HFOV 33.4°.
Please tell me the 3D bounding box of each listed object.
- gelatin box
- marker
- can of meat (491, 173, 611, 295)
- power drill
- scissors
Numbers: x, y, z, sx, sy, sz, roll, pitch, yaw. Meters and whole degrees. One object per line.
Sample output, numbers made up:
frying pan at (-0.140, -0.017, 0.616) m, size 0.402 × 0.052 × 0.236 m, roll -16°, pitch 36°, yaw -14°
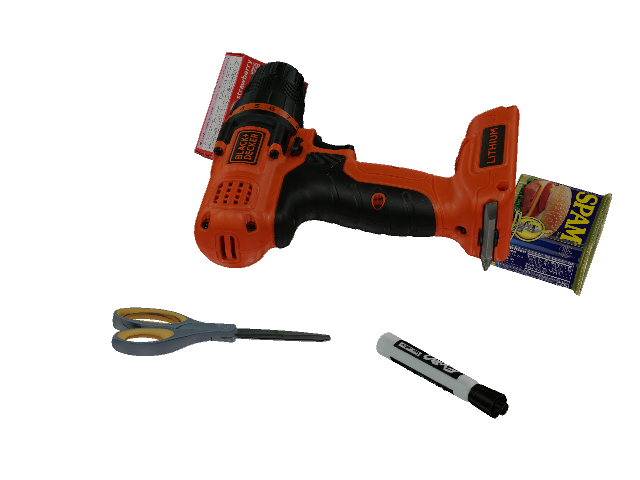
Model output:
gelatin box at (-0.056, -0.101, 0.883) m, size 0.073 × 0.089 × 0.030 m, roll 18°, pitch 0°, yaw -42°
marker at (0.090, 0.100, 0.798) m, size 0.020 × 0.020 × 0.121 m, roll 0°, pitch 19°, yaw -45°
can of meat at (0.208, -0.009, 0.966) m, size 0.084 × 0.057 × 0.102 m, roll 17°, pitch 47°, yaw 17°
power drill at (0.027, -0.050, 0.661) m, size 0.188 × 0.057 × 0.184 m, roll 3°, pitch 43°, yaw 9°
scissors at (-0.099, 0.089, 0.963) m, size 0.202 × 0.016 × 0.096 m, roll 8°, pitch 19°, yaw 12°
